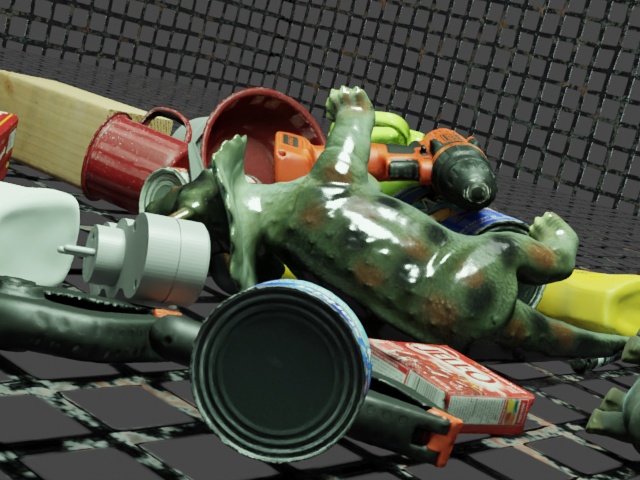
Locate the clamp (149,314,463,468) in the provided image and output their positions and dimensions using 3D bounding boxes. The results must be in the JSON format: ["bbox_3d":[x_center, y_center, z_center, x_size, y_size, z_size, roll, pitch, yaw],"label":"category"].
[{"bbox_3d":[-0.009,0.077,0.587,0.172,0.039,0.120,21,12,32],"label":"clamp"}]

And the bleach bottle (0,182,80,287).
[{"bbox_3d":[-0.290,-0.027,0.700,0.251,0.068,0.102,16,9,20],"label":"bleach bottle"}]

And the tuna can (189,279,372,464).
[{"bbox_3d":[-0.018,0.062,0.518,0.086,0.086,0.033,16,8,9],"label":"tuna can"}]

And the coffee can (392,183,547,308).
[{"bbox_3d":[0.122,0.014,0.958,0.102,0.103,0.140,9,11,-28],"label":"coffee can"}]

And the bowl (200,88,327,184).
[{"bbox_3d":[-0.065,-0.071,1.098,0.161,0.162,0.055,8,-14,-35],"label":"bowl"}]

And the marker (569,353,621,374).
[{"bbox_3d":[0.236,0.098,0.899,0.020,0.020,0.120,20,11,29],"label":"marker"}]

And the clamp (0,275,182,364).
[{"bbox_3d":[-0.175,0.036,0.574,0.209,0.036,0.165,11,3,-40],"label":"clamp"}]

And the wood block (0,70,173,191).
[{"bbox_3d":[-0.267,-0.115,1.151,0.206,0.090,0.090,21,11,37],"label":"wood block"}]

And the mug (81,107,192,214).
[{"bbox_3d":[-0.165,-0.077,1.032,0.081,0.117,0.093,22,-23,13],"label":"mug"}]

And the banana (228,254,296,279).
[{"bbox_3d":[-0.020,0.012,0.884,0.198,0.069,0.037,28,-28,22],"label":"banana"}]

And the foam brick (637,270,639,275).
[{"bbox_3d":[0.322,0.072,1.003,0.053,0.078,0.051,20,12,39],"label":"foam brick"}]

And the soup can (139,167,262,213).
[{"bbox_3d":[-0.105,-0.030,0.971,0.069,0.068,0.102,23,13,39],"label":"soup can"}]

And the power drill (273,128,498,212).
[{"bbox_3d":[0.053,-0.059,0.930,0.187,0.057,0.184,0,14,-3],"label":"power drill"}]

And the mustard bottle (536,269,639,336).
[{"bbox_3d":[0.221,0.051,0.978,0.096,0.058,0.192,2,4,-34],"label":"mustard bottle"}]

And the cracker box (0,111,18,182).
[{"bbox_3d":[-0.386,-0.101,0.943,0.213,0.072,0.164,13,10,-13],"label":"cracker box"}]

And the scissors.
[{"bbox_3d":[-0.110,-0.022,0.870,0.096,0.016,0.202,-5,40,-30],"label":"scissors"}]

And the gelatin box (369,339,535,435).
[{"bbox_3d":[0.076,0.090,0.665,0.073,0.030,0.089,9,11,-35],"label":"gelatin box"}]
